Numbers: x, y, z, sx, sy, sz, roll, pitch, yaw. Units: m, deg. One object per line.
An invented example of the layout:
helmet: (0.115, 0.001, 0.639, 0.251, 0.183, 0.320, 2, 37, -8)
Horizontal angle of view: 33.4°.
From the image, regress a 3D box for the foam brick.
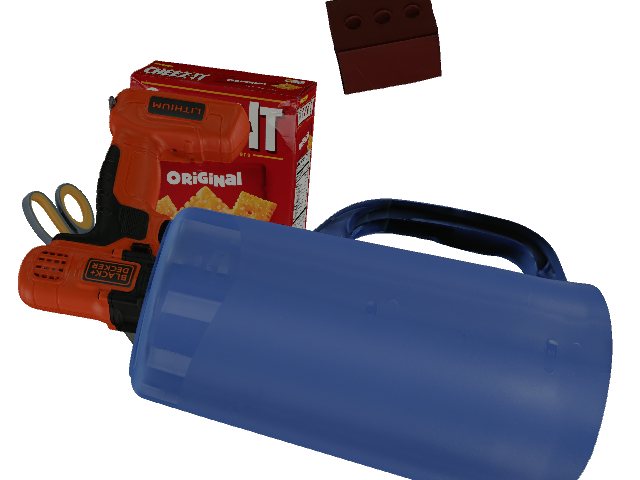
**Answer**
foam brick: (0.048, -0.150, 0.798, 0.078, 0.053, 0.051, -11, -33, 3)

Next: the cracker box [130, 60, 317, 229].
cracker box: (-0.097, -0.050, 1.012, 0.164, 0.214, 0.072, 9, 22, 11)

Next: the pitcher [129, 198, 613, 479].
pitcher: (0.027, 0.052, 0.593, 0.242, 0.145, 0.149, 15, 13, -4)

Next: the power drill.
power drill: (-0.105, -0.018, 0.770, 0.184, 0.187, 0.057, 10, -33, 3)

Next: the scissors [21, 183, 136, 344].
scissors: (-0.237, 0.020, 1.134, 0.016, 0.201, 0.096, -27, 23, 30)
